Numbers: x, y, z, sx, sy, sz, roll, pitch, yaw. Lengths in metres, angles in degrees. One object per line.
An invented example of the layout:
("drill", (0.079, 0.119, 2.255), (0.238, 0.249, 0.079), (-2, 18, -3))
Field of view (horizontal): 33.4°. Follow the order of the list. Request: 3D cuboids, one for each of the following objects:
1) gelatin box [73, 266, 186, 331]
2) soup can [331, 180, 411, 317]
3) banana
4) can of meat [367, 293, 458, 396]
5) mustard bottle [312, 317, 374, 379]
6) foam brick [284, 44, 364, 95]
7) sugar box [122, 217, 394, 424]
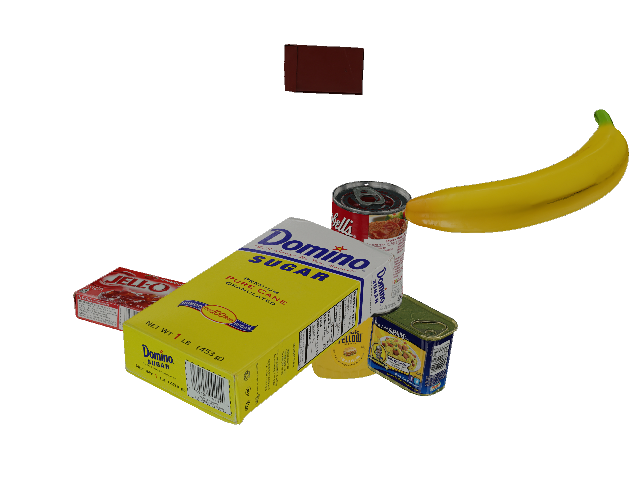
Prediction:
("gelatin box", (-0.174, 0.056, 0.999), (0.089, 0.030, 0.073), (13, 23, 22))
("soup can", (0.042, 0.007, 0.932), (0.068, 0.102, 0.068), (2, 25, -1))
("banana", (0.157, -0.040, 0.770), (0.197, 0.037, 0.070), (-24, 33, -24))
("can of meat", (0.103, 0.121, 1.230), (0.102, 0.084, 0.057), (27, 33, 37))
("mustard bottle", (0.036, 0.091, 1.443), (0.096, 0.192, 0.058), (-2, 20, -6))
("foam brick", (0.003, -0.186, 1.164), (0.078, 0.051, 0.053), (0, 11, -16))
("sugar box", (-0.036, 0.045, 0.705), (0.093, 0.048, 0.175), (21, 38, 28))
